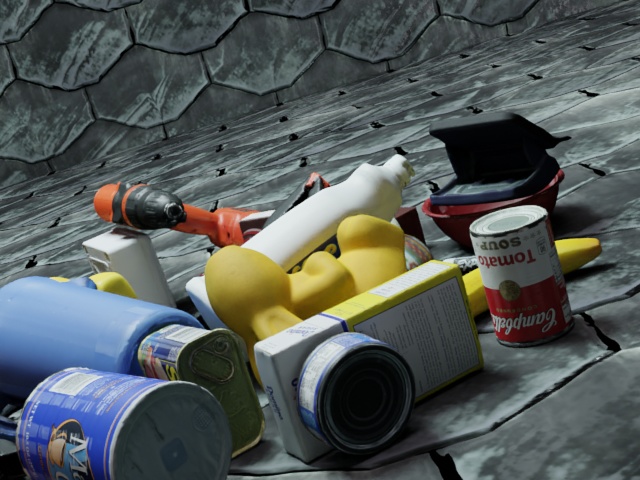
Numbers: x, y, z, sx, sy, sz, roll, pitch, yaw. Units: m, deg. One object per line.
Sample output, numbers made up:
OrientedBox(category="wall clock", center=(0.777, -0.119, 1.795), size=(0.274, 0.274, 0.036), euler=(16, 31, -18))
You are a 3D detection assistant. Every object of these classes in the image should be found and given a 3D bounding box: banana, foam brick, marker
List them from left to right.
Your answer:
OrientedBox(category="foam brick", center=(0.074, -0.001, 1.223), size=(0.078, 0.051, 0.053), euler=(-28, 18, -38))
OrientedBox(category="marker", center=(0.157, 0.026, 1.096), size=(0.121, 0.020, 0.020), euler=(-7, 17, 34))
OrientedBox(category="banana", center=(0.174, 0.041, 0.987), size=(0.197, 0.037, 0.070), euler=(-24, 21, -30))

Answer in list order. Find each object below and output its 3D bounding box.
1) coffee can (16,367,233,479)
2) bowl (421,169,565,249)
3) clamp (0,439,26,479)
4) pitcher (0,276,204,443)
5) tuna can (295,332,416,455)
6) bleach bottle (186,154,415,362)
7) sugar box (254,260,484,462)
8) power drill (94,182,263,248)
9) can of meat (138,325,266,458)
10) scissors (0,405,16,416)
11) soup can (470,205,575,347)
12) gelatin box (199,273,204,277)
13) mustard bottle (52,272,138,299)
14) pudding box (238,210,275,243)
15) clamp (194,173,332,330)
OrientedBox(category="coffee can", center=(-0.148, 0.152, 0.799), size=(0.141, 0.103, 0.102), euler=(-1, 21, 47))
OrientedBox(category="bowl", center=(0.198, -0.031, 1.191), size=(0.162, 0.055, 0.162), euler=(-16, 14, 4))
OrientedBox(category="clamp", center=(-0.268, 0.193, 0.906), size=(0.120, 0.039, 0.172), euler=(-27, 17, -38))
OrientedBox(category="pitcher", center=(-0.216, 0.116, 0.994), size=(0.144, 0.149, 0.243), euler=(-1, 3, -44))
OrientedBox(category="tuna can", center=(0.027, 0.113, 0.781), size=(0.086, 0.086, 0.034), euler=(-23, 17, -24))
OrientedBox(category="bleach bottle", center=(-0.007, 0.001, 1.028), size=(0.250, 0.102, 0.068), euler=(-42, 54, -15))
OrientedBox(category="sugar box", center=(0.041, 0.091, 0.833), size=(0.176, 0.093, 0.048), euler=(-22, 15, -22))
OrientedBox(category="power drill", center=(-0.155, -0.027, 1.268), size=(0.187, 0.057, 0.185), euler=(15, -2, -35))
OrientedBox(category="can of meat", center=(-0.098, 0.120, 0.867), size=(0.057, 0.102, 0.084), euler=(-25, 14, -30))
OrientedBox(category="scissors", center=(-0.313, 0.170, 1.091), size=(0.096, 0.016, 0.202), euler=(-16, 14, 2))
OrientedBox(category="soup can", center=(0.170, 0.029, 0.898), size=(0.068, 0.102, 0.068), euler=(-15, 15, 4))
OrientedBox(category="gelatin box", center=(-0.091, 0.041, 1.300), size=(0.073, 0.030, 0.089), euler=(-1, 21, 43))
OrientedBox(category="mustard bottle", center=(-0.283, 0.089, 1.200), size=(0.192, 0.096, 0.058), euler=(-5, 20, 38))
OrientedBox(category="pudding box", center=(-0.030, 0.009, 1.228), size=(0.114, 0.090, 0.039), euler=(-9, 15, 26))
OrientedBox(category="clamp", center=(-0.037, 0.022, 1.130), size=(0.165, 0.036, 0.210), euler=(11, 64, 53))
